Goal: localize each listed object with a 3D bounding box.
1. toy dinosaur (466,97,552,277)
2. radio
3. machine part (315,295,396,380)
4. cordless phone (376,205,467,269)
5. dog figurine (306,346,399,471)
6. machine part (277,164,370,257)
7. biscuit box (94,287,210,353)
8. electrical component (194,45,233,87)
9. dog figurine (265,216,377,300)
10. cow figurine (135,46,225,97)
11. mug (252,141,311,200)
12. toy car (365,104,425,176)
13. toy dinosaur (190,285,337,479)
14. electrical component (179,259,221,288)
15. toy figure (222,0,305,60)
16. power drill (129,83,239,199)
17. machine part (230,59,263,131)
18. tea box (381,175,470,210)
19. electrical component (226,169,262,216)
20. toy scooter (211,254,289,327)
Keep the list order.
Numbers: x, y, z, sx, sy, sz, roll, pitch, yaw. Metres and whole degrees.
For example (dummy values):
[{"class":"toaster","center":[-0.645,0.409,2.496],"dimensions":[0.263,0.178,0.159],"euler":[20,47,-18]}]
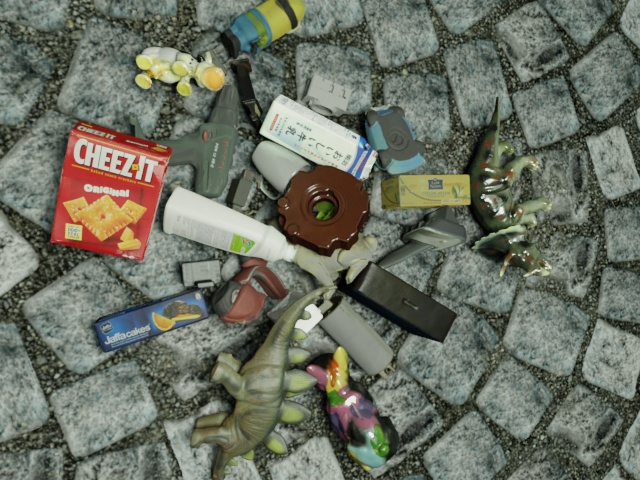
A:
[{"class":"toy dinosaur","center":[0.401,-0.105,1.223],"dimensions":[0.192,0.131,0.404],"euler":[-23,89,-17]},{"class":"radio","center":[0.157,0.127,1.127],"dimensions":[0.229,0.131,0.073],"euler":[32,79,-13]},{"class":"machine part","center":[0.074,0.200,1.128],"dimensions":[0.079,0.079,0.243],"euler":[-44,100,-13]},{"class":"cordless phone","center":[0.201,0.011,1.134],"dimensions":[0.184,0.146,0.088],"euler":[-28,89,-19]},{"class":"dog figurine","center":[0.058,0.323,1.074],"dimensions":[0.108,0.192,0.219],"euler":[-31,113,-9]},{"class":"machine part","center":[0.008,-0.059,1.022],"dimensions":[0.179,0.056,0.179],"euler":[-1,70,3]},{"class":"biscuit box","center":[-0.316,0.149,1.018],"dimensions":[0.203,0.059,0.062],"euler":[-18,94,-17]},{"class":"electrical component","center":[-0.221,-0.349,1.080],"dimensions":[0.094,0.021,0.063],"euler":[-38,99,-14]},{"class":"dog figurine","center":[-0.004,-0.001,1.066],"dimensions":[0.172,0.121,0.190],"euler":[-43,102,13]},{"class":"cow figurine","center":[-0.259,-0.327,1.027],"dimensions":[0.167,0.068,0.098],"euler":[9,42,-3]},{"class":"mug","center":[-0.088,-0.143,1.088],"dimensions":[0.107,0.109,0.081],"euler":[43,33,13]},{"class":"toy car","center":[0.144,-0.202,1.146],"dimensions":[0.109,0.103,0.161],"euler":[-19,78,-22]},{"class":"toy dinosaur","center":[-0.110,0.276,1.005],"dimensions":[0.198,0.105,0.470],"euler":[18,107,-8]},{"class":"electrical component","center":[-0.227,0.063,1.018],"dimensions":[0.075,0.119,0.047],"euler":[-6,91,-15]},{"class":"toy figure","center":[-0.109,-0.434,1.082],"dimensions":[0.180,0.089,0.082],"euler":[-35,104,-18]},{"class":"power drill","center":[-0.263,-0.199,1.041],"dimensions":[0.207,0.086,0.232],"euler":[2,89,-24]},{"class":"machine part","center":[-0.143,-0.293,1.081],"dimensions":[0.039,0.084,0.139],"euler":[-16,84,7]},{"class":"tea box","center":[0.230,-0.104,1.174],"dimensions":[0.170,0.098,0.068],"euler":[-4,90,-19]},{"class":"electrical component","center":[-0.153,-0.088,1.066],"dimensions":[0.045,0.078,0.102],"euler":[19,82,-23]},{"class":"toy scooter","center":[-0.126,0.102,1.058],"dimensions":[0.135,0.075,0.184],"euler":[43,49,-24]}]
